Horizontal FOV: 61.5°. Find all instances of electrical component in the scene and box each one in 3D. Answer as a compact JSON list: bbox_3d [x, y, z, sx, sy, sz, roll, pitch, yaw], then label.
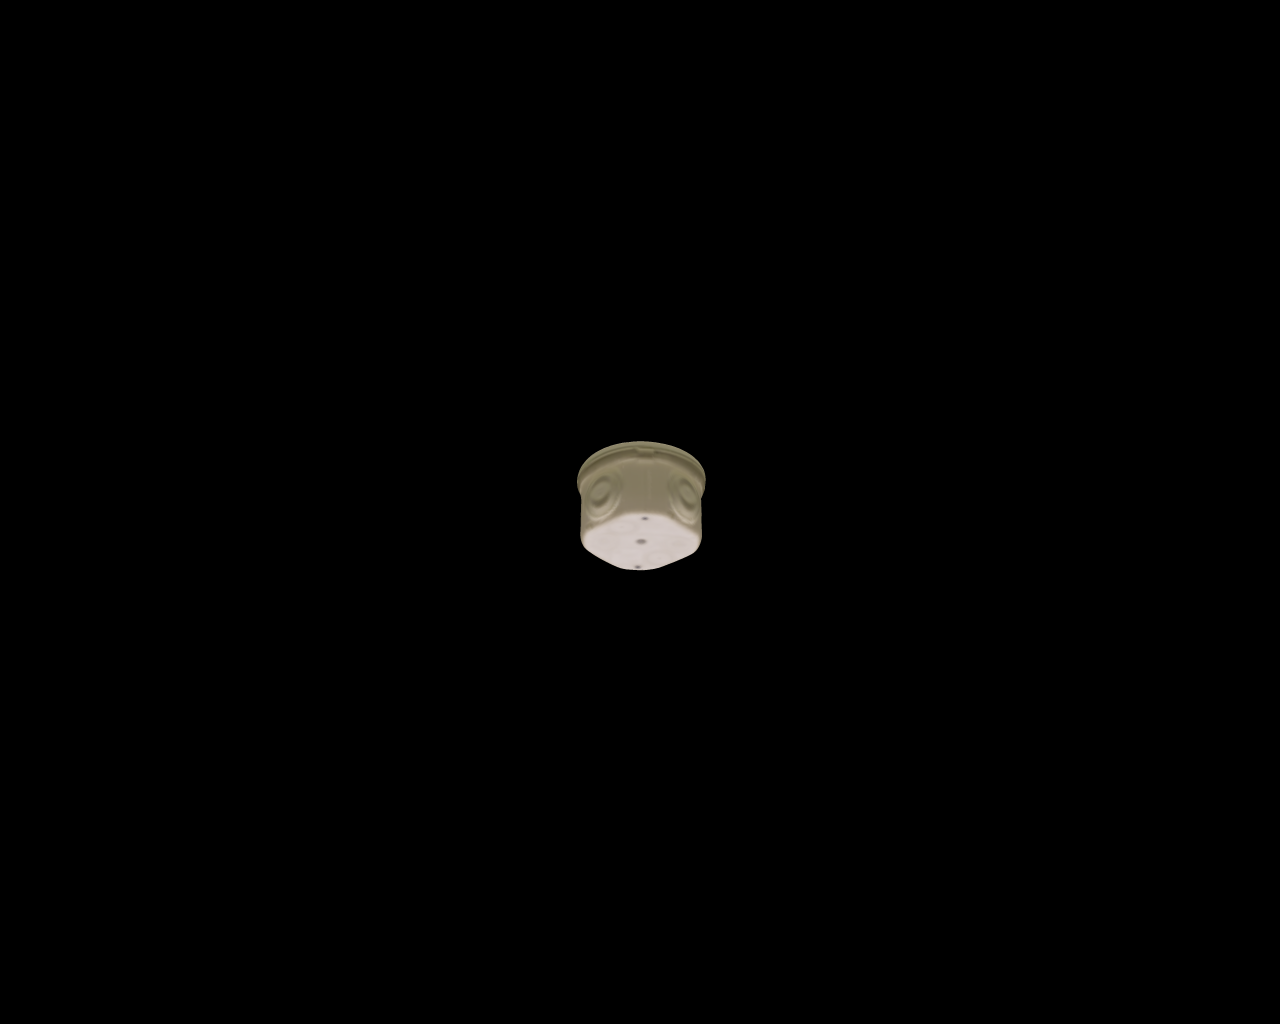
[{"bbox_3d":[0.001,-0.003,0.650,0.080,0.051,0.080,0,-31,0],"label":"electrical component"}]
